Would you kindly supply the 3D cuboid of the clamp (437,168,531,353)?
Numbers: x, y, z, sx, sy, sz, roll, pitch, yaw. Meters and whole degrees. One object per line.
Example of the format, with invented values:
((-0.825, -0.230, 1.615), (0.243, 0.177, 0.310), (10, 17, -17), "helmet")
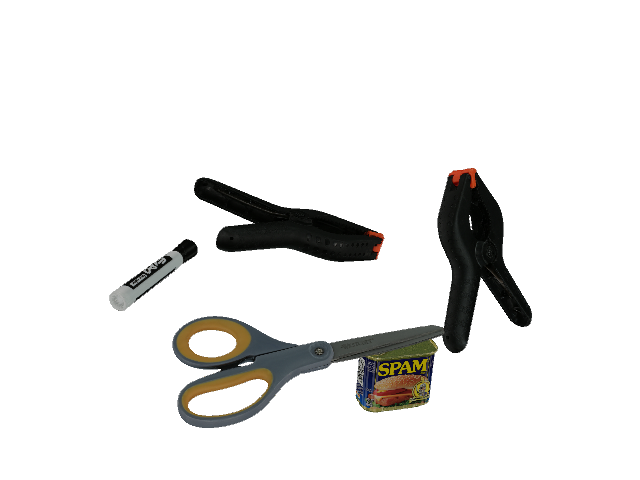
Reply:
((0.142, 0.021, 1.010), (0.039, 0.171, 0.120), (-12, 10, 43), "clamp")

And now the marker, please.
((-0.151, 0.030, 0.985), (0.020, 0.020, 0.120), (0, 24, 30), "marker")

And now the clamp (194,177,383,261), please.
((-0.030, -0.009, 1.131), (0.209, 0.036, 0.164), (14, 20, -13), "clamp")

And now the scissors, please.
((-0.018, 0.072, 0.769), (0.201, 0.096, 0.016), (-23, -35, -24), "scissors")

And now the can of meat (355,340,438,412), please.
((0.098, 0.173, 1.397), (0.102, 0.084, 0.057), (-4, 24, -18), "can of meat")
